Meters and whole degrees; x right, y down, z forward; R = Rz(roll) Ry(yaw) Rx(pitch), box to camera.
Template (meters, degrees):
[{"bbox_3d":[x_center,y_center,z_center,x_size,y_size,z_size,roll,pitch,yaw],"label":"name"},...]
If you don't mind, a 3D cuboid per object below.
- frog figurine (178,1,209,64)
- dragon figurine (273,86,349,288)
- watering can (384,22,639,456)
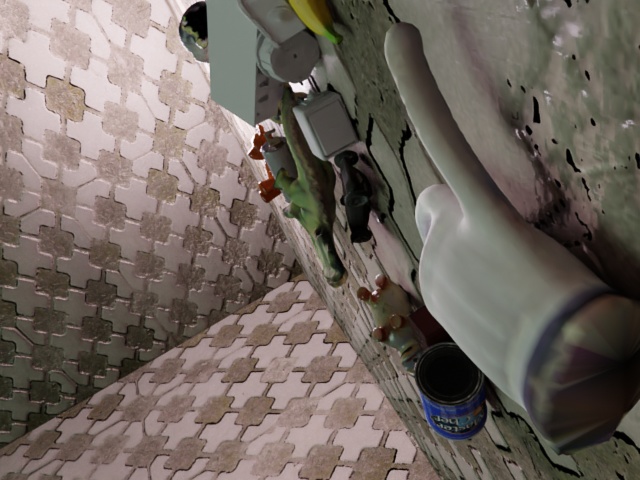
[{"bbox_3d":[-0.264,-0.488,1.239,0.158,0.123,0.138,50,-137,-82],"label":"frog figurine"},{"bbox_3d":[0.003,-0.045,0.899,0.401,0.122,0.248,74,174,-58],"label":"dragon figurine"},{"bbox_3d":[0.137,0.018,0.394,0.228,0.104,0.340,50,168,51],"label":"watering can"}]
